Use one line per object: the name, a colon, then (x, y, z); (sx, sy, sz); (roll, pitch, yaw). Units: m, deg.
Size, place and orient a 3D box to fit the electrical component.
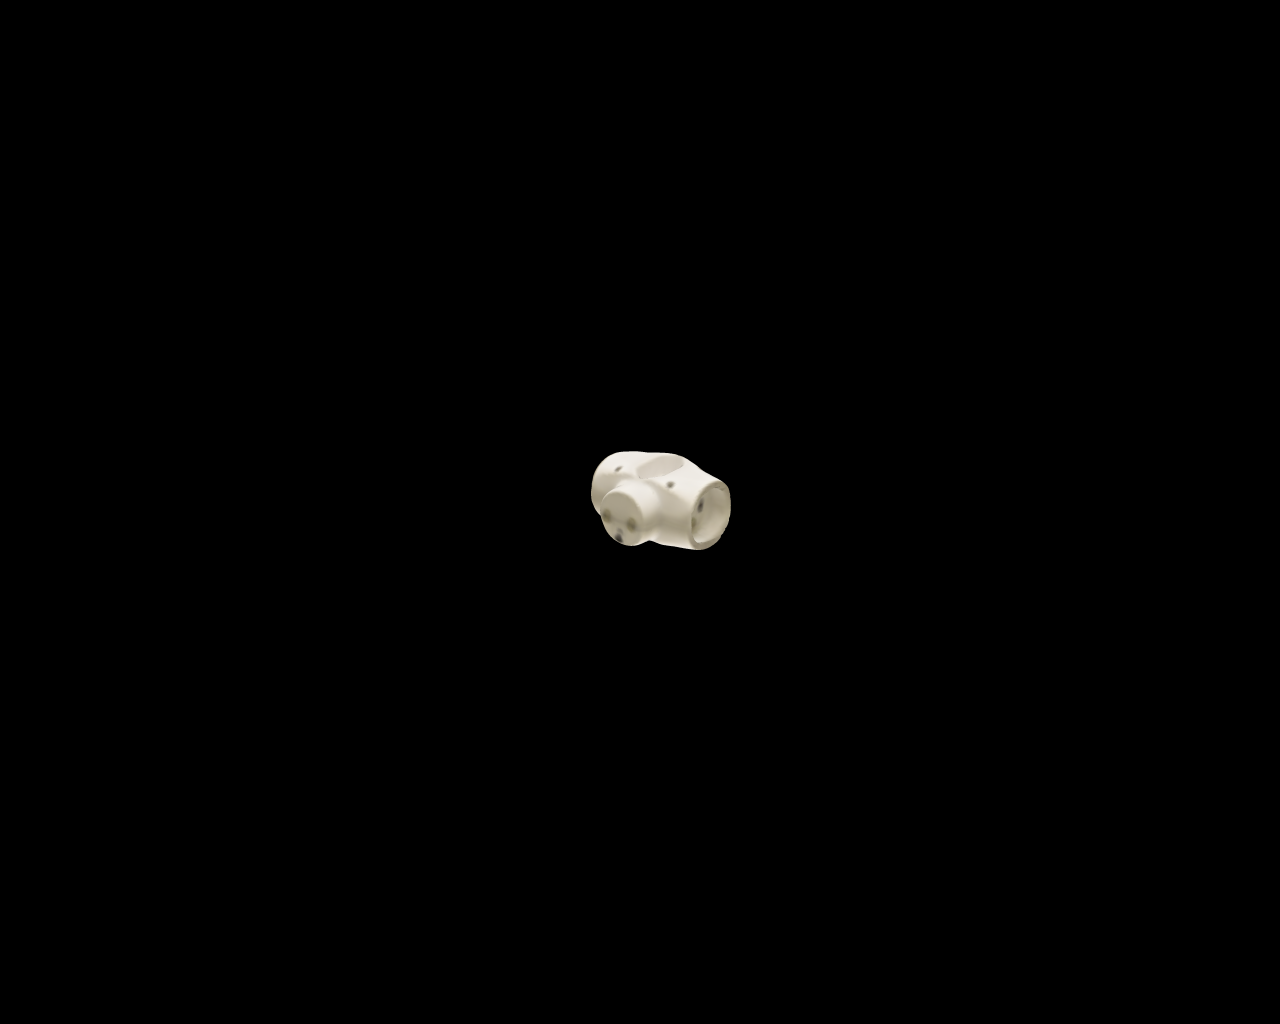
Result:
electrical component: (0.001, -0.003, 0.650); (0.077, 0.043, 0.079); (20, 32, 36)
